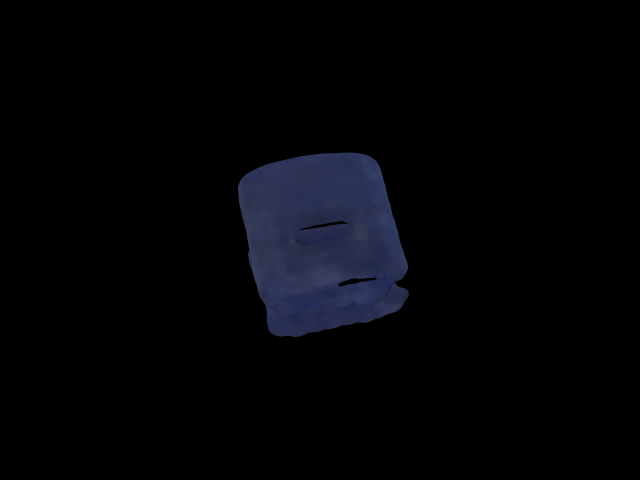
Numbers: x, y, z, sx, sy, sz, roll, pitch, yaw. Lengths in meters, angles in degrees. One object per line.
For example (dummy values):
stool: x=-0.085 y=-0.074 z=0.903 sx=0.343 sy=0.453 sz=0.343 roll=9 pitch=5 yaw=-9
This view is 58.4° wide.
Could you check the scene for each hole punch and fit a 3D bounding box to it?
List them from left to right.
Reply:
hole punch: x=0.004 y=0.001 z=0.400 sx=0.109 sy=0.091 sz=0.101 roll=-11 pitch=47 yaw=-11
